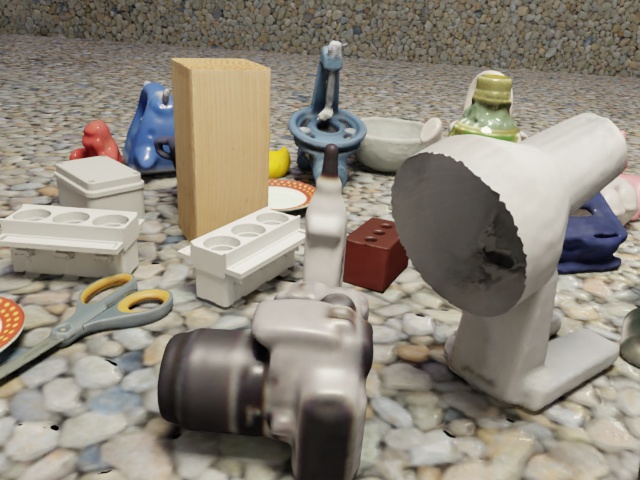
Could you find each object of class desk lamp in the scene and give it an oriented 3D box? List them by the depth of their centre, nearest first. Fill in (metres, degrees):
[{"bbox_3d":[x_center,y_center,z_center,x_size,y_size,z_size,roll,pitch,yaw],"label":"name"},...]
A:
[{"bbox_3d":[0.152,0.015,0.439,0.204,0.214,0.117,-14,29,-34],"label":"desk lamp"}]

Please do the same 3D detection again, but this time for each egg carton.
[{"bbox_3d":[0.367,-0.061,0.817,0.107,0.069,0.149,-17,31,-38],"label":"egg carton"}]

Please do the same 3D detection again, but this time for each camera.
[{"bbox_3d":[-0.034,0.082,0.400,0.136,0.101,0.143,4,24,1],"label":"camera"}]

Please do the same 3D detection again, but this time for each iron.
[{"bbox_3d":[-0.272,-0.197,0.946,0.119,0.141,0.257,-9,27,-25],"label":"iron"}]

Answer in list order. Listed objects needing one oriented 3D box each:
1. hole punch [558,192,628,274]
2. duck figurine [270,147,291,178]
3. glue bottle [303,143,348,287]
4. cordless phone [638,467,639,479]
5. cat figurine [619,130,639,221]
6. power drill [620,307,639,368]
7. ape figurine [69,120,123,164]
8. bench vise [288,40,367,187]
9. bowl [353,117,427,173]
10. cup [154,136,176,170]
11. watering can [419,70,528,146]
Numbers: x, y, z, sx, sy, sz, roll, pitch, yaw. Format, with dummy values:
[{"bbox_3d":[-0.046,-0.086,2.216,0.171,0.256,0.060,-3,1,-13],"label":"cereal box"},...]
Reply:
[{"bbox_3d":[0.304,-0.020,0.688,0.109,0.091,0.101,-3,25,-14],"label":"hole punch"},{"bbox_3d":[-0.097,-0.147,0.925,0.105,0.086,0.077,-7,26,-23],"label":"duck figurine"},{"bbox_3d":[0.005,0.002,0.497,0.037,0.173,0.078,4,24,2],"label":"glue bottle"},{"bbox_3d":[0.267,0.078,0.346,0.094,0.185,0.148,14,26,23],"label":"cordless phone"},{"bbox_3d":[0.447,-0.104,0.864,0.067,0.118,0.127,-13,29,-32],"label":"cat figurine"},{"bbox_3d":[0.321,0.008,0.483,0.075,0.208,0.230,15,26,25],"label":"power drill"},{"bbox_3d":[-0.330,-0.132,0.852,0.077,0.092,0.076,21,29,34],"label":"ape figurine"},{"bbox_3d":[-0.004,-0.204,0.901,0.122,0.220,0.206,-9,27,-25],"label":"bench vise"},{"bbox_3d":[0.121,-0.161,1.002,0.167,0.075,0.167,3,24,-1],"label":"bowl"},{"bbox_3d":[-0.172,-0.095,0.787,0.117,0.095,0.092,8,24,10],"label":"cup"},{"bbox_3d":[0.231,-0.146,0.836,0.173,0.194,0.100,-17,31,-38],"label":"watering can"}]
